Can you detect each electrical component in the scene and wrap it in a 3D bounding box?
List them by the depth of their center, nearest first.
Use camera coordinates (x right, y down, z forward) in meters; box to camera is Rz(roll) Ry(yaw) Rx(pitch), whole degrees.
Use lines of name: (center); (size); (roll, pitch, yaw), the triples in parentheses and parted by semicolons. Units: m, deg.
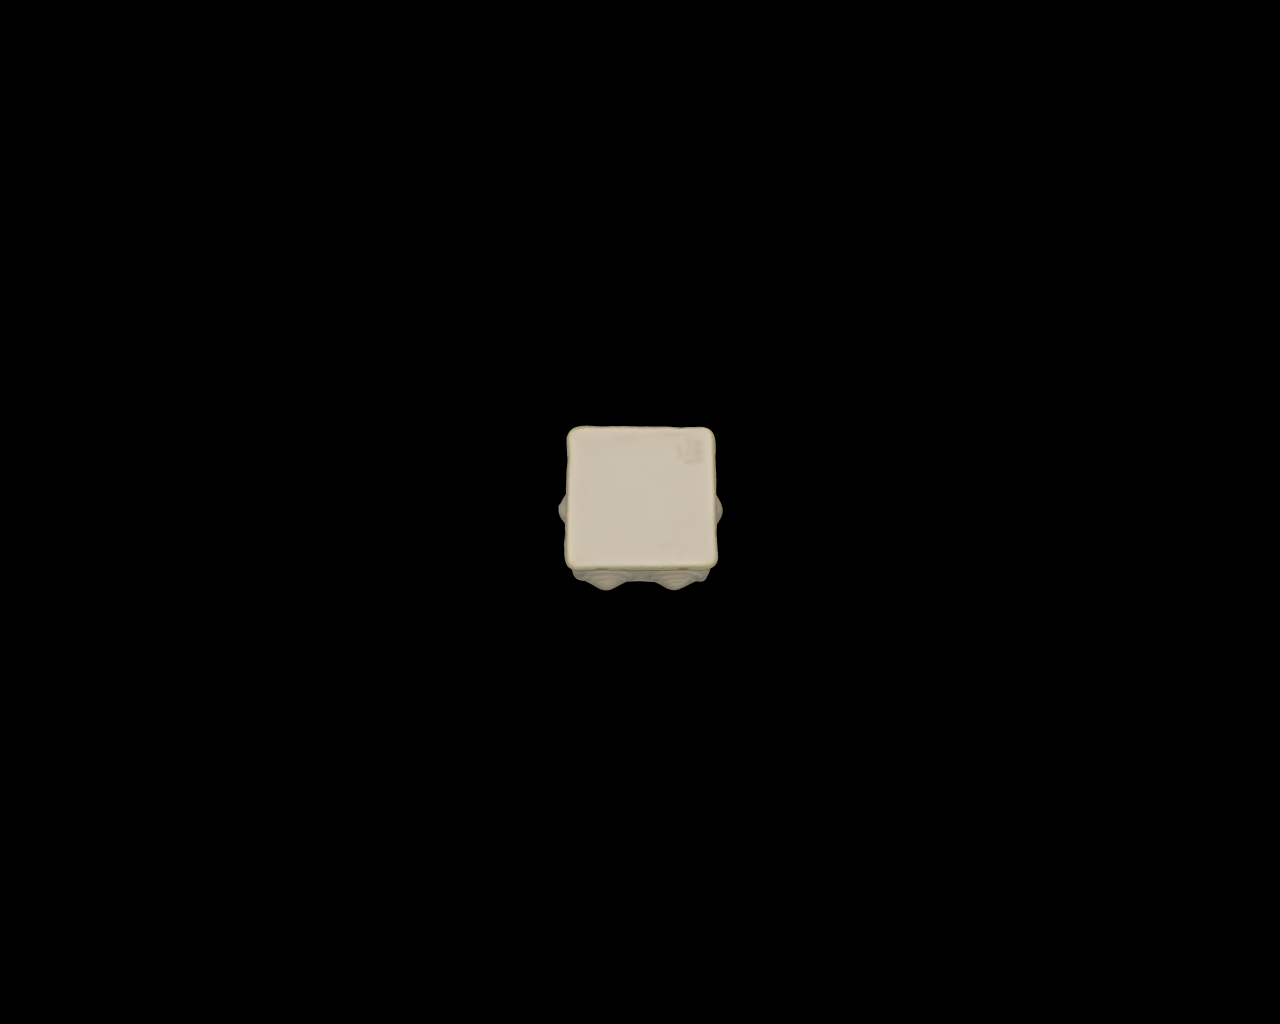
electrical component: (0.001, -0.003, 0.650); (0.100, 0.100, 0.048); (0, -17, 0)
